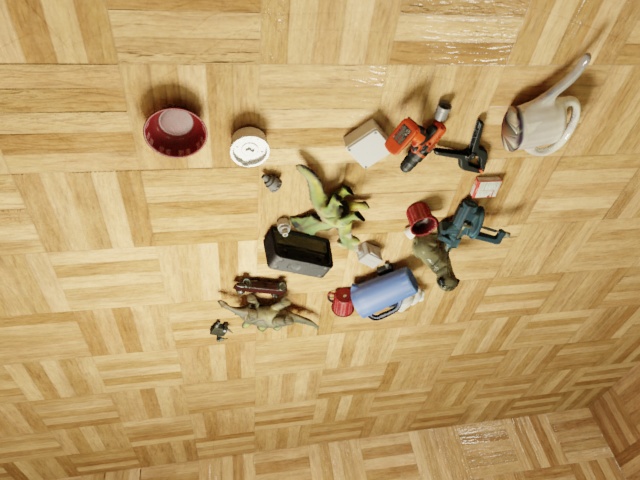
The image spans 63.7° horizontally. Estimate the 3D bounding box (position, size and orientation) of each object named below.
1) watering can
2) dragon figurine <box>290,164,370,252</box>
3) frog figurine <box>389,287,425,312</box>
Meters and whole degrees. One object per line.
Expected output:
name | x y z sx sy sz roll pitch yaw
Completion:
watering can | 0.640 -0.368 1.476 0.224 0.106 0.339 -12 139 0
dragon figurine | 0.005 -0.083 1.651 0.405 0.125 0.239 35 129 -30
frog figurine | 0.351 0.234 2.073 0.158 0.125 0.135 23 109 -19
